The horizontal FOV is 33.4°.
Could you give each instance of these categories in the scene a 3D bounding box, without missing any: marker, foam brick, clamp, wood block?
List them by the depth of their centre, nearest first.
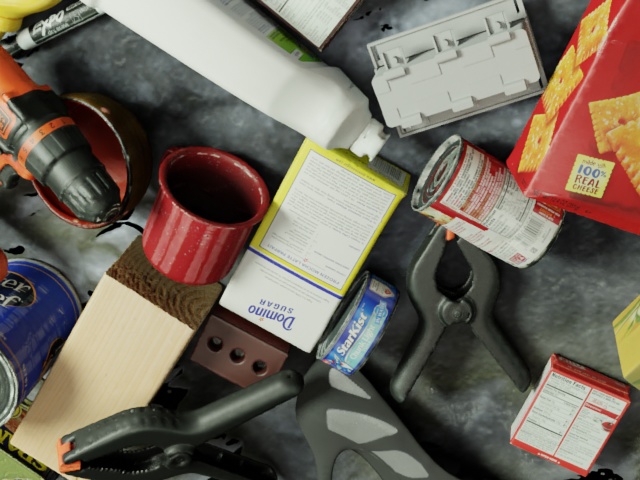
[{"bbox_3d":[-0.220,-0.176,0.880,0.121,0.020,0.020,-21,107,19],"label":"marker"},{"bbox_3d":[0.105,0.063,0.900,0.120,0.039,0.171,-15,104,-1],"label":"clamp"},{"bbox_3d":[-0.119,0.183,0.929,0.209,0.036,0.165,-8,136,-12],"label":"clamp"},{"bbox_3d":[-0.067,0.092,0.943,0.078,0.051,0.053,27,114,0],"label":"foam brick"},{"bbox_3d":[-0.182,0.111,0.953,0.091,0.090,0.206,32,115,-3],"label":"wood block"}]

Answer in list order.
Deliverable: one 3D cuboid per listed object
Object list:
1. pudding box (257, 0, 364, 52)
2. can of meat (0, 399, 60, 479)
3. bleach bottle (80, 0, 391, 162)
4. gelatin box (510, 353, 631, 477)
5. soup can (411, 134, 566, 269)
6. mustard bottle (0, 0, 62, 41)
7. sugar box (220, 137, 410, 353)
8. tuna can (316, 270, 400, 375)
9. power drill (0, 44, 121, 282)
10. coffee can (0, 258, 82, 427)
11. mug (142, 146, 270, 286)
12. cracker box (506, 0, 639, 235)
[{"bbox_3d":[-0.013,-0.214,0.812,0.113,0.039,0.090,40,115,-4],"label":"pudding box"},{"bbox_3d":[-0.290,0.201,1.015,0.102,0.084,0.057,36,114,-5],"label":"can of meat"},{"bbox_3d":[-0.055,-0.142,0.814,0.251,0.102,0.068,36,114,-4],"label":"bleach bottle"},{"bbox_3d":[0.216,0.151,0.923,0.073,0.030,0.089,23,115,3],"label":"gelatin box"},{"bbox_3d":[0.132,-0.029,0.835,0.102,0.068,0.069,29,115,-12],"label":"soup can"},{"bbox_3d":[-0.230,-0.238,0.834,0.096,0.058,0.192,30,115,0],"label":"mustard bottle"},{"bbox_3d":[-0.006,0.001,0.897,0.093,0.048,0.176,29,118,-2],"label":"sugar box"},{"bbox_3d":[0.032,0.070,0.895,0.033,0.086,0.086,30,115,-4],"label":"tuna can"},{"bbox_3d":[-0.256,-0.042,0.867,0.184,0.057,0.188,49,122,12],"label":"power drill"},{"bbox_3d":[-0.283,0.089,0.936,0.103,0.140,0.103,4,113,9],"label":"coffee can"},{"bbox_3d":[-0.104,-0.025,0.884,0.117,0.093,0.082,54,136,27],"label":"mug"},{"bbox_3d":[0.257,-0.107,0.765,0.164,0.072,0.214,18,116,-13],"label":"cracker box"}]
